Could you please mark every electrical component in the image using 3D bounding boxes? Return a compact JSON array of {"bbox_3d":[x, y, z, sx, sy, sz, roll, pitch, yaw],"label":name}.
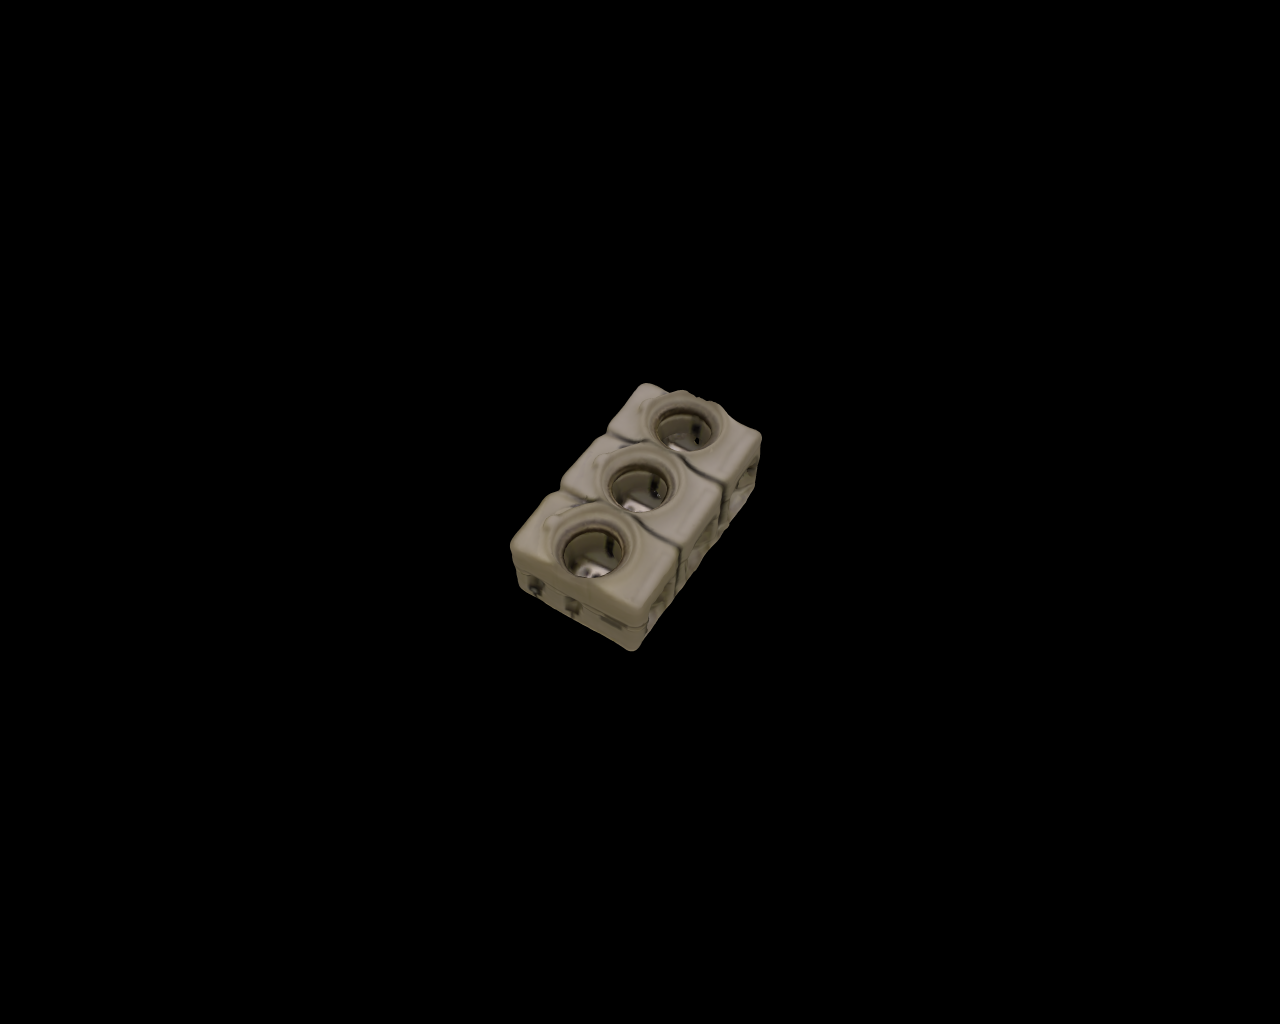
[{"bbox_3d":[0.001,-0.003,0.650,0.089,0.150,0.061,27,-32,18],"label":"electrical component"}]
